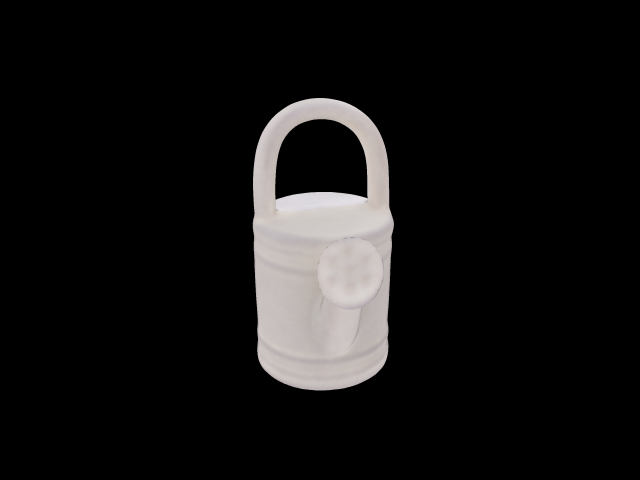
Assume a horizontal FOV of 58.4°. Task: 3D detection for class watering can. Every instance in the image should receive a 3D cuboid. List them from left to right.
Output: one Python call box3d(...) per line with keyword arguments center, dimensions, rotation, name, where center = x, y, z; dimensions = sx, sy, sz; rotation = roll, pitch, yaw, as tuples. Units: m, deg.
box3d(center=(0.006, 0.001, 0.400), dimensions=(0.101, 0.194, 0.172), rotation=(-14, 26, -29), name="watering can")
